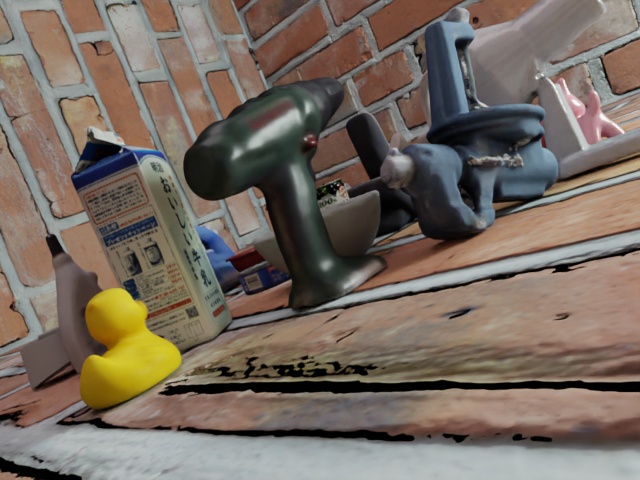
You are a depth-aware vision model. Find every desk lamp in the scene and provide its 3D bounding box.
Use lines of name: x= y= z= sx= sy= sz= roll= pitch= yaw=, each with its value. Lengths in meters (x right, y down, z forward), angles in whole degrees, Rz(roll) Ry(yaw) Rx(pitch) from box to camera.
desk lamp: x=0.276 y=-0.182 z=0.677 sx=0.202 sy=0.213 sz=0.118 roll=-20 pitch=5 yaw=31

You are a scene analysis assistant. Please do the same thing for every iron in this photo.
iron: x=-0.215 y=0.032 z=1.056 sx=0.118 sy=0.141 sz=0.259 roll=-21 pitch=4 yaw=16

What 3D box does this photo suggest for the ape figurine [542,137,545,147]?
ape figurine: x=0.339 y=-0.157 z=0.883 sx=0.076 sy=0.092 sz=0.078 roll=-20 pitch=4 yaw=26

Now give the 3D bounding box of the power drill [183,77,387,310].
power drill: x=-0.017 y=-0.050 z=0.555 sx=0.075 sy=0.208 sz=0.230 roll=-19 pitch=5 yaw=40

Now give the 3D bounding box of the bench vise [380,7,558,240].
bench vise: x=0.144 y=-0.124 z=0.574 sx=0.121 sy=0.220 sz=0.208 roll=-19 pitch=5 yaw=42

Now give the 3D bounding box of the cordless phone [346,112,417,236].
cordless phone: x=0.065 y=-0.097 z=0.908 sx=0.147 sy=0.185 sz=0.094 roll=-20 pitch=5 yaw=29

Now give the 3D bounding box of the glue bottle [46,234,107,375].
glue bottle: x=-0.293 y=0.072 z=0.701 sx=0.037 sy=0.173 sz=0.078 roll=-20 pitch=5 yaw=33

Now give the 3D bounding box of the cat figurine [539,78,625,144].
cat figurine: x=0.355 y=-0.172 z=0.806 sx=0.067 sy=0.118 sz=0.127 roll=-23 pitch=4 yaw=-9

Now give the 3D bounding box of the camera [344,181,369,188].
camera: x=0.075 y=-0.077 z=1.214 sx=0.143 sy=0.101 sz=0.137 roll=-21 pitch=4 yaw=13

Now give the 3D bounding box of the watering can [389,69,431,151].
watering can: x=0.177 y=-0.137 z=0.766 sx=0.173 sy=0.194 sz=0.100 roll=-25 pitch=5 yaw=-36

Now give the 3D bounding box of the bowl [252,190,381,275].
bowl: x=0.006 y=0.002 z=0.699 sx=0.167 sy=0.075 sz=0.167 roll=-22 pitch=4 yaw=2

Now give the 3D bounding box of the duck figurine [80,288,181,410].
duck figurine: x=-0.168 y=0.084 z=0.478 sx=0.077 sy=0.086 sz=0.105 roll=-21 pitch=4 yaw=12
